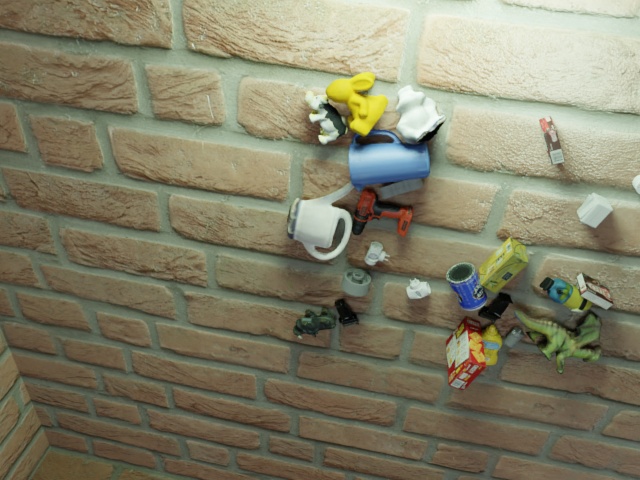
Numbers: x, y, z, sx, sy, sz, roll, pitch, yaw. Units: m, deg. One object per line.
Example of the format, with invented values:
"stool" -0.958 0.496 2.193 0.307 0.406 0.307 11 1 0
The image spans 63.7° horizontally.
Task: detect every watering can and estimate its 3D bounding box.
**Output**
"watering can" 0.005 -0.088 1.755 0.224 0.106 0.341 14 117 1

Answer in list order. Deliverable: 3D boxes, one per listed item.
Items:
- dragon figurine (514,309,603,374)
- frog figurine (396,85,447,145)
"dragon figurine" 0.900 0.337 1.880 0.241 0.124 0.405 -35 115 12
"frog figurine" 0.275 -0.363 1.504 0.136 0.122 0.161 -43 73 15
